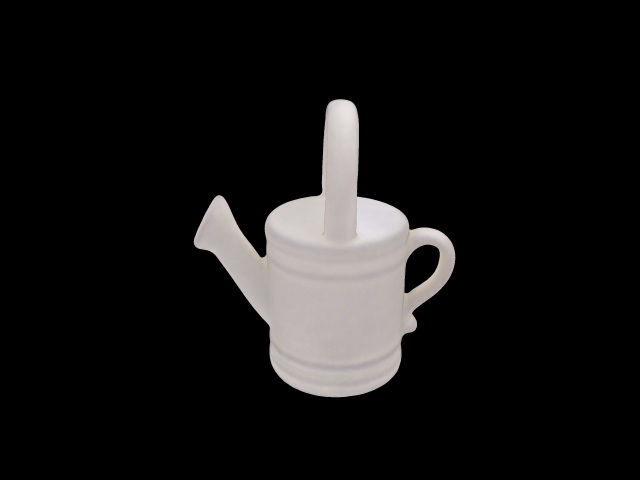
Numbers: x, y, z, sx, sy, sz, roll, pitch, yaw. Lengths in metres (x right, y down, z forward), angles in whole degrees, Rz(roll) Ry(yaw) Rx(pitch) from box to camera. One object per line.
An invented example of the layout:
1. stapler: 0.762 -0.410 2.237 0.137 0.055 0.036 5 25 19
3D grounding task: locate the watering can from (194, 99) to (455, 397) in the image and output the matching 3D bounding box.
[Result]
1. watering can: 0.004 0.002 0.398 0.173 0.194 0.100 -9 25 -19
